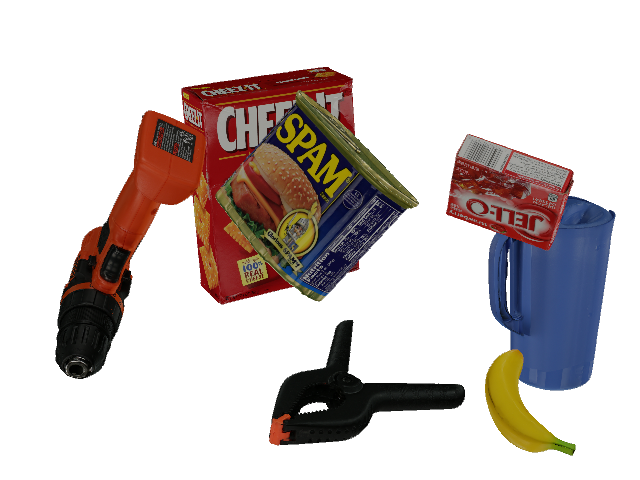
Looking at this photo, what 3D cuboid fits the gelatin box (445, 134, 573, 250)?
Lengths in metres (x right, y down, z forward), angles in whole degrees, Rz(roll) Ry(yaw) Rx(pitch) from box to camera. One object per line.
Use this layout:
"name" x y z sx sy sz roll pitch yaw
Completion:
"gelatin box" 0.146 -0.036 0.831 0.089 0.030 0.073 22 -33 15

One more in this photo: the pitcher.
"pitcher" 0.300 0.071 1.398 0.149 0.243 0.144 5 21 15

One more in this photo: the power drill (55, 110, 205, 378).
"power drill" -0.161 0.000 0.874 0.057 0.188 0.184 24 29 -19

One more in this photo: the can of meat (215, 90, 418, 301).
"can of meat" -0.005 -0.026 0.642 0.057 0.084 0.102 29 16 -50

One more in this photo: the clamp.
"clamp" 0.034 0.153 1.054 0.165 0.036 0.209 24 31 27

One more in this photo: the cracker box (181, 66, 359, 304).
"cracker box" -0.046 -0.057 1.090 0.164 0.214 0.072 -12 23 -23

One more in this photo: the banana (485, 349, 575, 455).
"banana" 0.217 0.179 1.185 0.069 0.037 0.198 11 25 -14
